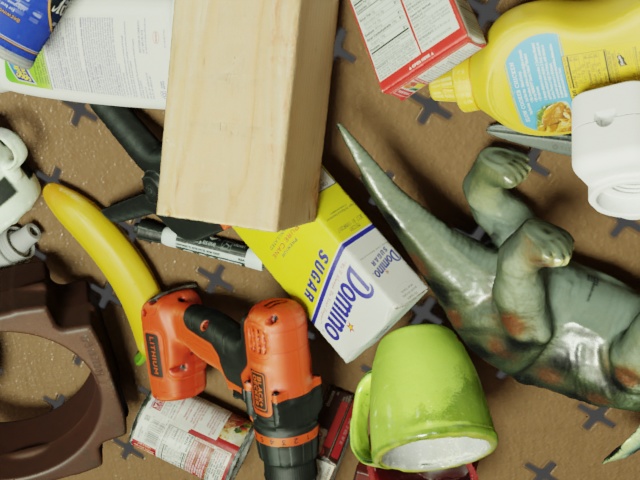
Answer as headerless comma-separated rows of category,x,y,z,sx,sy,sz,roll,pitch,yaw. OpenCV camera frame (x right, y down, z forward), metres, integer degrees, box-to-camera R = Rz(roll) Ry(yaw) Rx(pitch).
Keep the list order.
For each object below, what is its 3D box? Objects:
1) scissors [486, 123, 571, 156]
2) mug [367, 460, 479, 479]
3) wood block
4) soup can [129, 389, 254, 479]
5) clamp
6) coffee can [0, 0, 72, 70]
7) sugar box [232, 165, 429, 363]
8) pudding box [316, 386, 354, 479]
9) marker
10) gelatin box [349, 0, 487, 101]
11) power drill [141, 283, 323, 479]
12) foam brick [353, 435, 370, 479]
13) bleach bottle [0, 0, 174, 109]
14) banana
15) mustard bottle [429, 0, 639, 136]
scissors,0.226,-0.072,0.743,0.202,0.016,0.096,26,124,4
mug,0.099,0.183,0.904,0.093,0.081,0.117,-13,114,27
wood block,-0.046,-0.117,0.728,0.090,0.090,0.206,8,98,16
soup can,-0.118,0.181,0.994,0.102,0.068,0.069,25,125,6
clamp,-0.126,-0.055,0.848,0.172,0.039,0.120,14,128,38
coffee can,-0.209,-0.205,0.741,0.103,0.103,0.140,34,95,-1
sugar box,-0.006,0.001,0.817,0.176,0.048,0.093,51,142,12
pudding box,-0.004,0.200,0.948,0.039,0.090,0.114,21,125,7
marker,-0.103,0.003,0.911,0.121,0.020,0.020,14,123,13
gelatin box,0.064,-0.151,0.722,0.073,0.030,0.089,-31,66,32
power drill,-0.071,0.122,0.890,0.188,0.057,0.184,15,114,45
foam brick,0.055,0.225,0.964,0.051,0.053,0.078,18,124,10
bleach bottle,-0.194,-0.158,0.823,0.251,0.068,0.102,8,118,20
banana,-0.180,0.034,0.947,0.070,0.037,0.198,-11,115,25
mustard bottle,0.166,-0.116,0.712,0.192,0.058,0.096,-6,132,24
